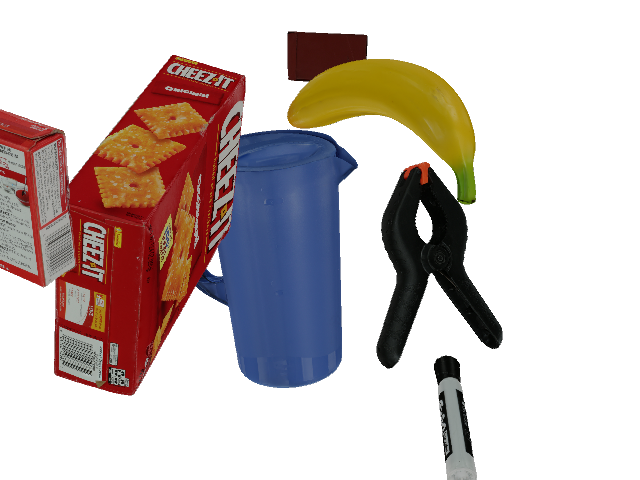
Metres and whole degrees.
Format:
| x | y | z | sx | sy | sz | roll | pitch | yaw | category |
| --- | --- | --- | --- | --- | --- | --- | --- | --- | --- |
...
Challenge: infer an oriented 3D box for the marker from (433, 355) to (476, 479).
| x | y | z | sx | sy | sz | roll | pitch | yaw | category |
| --- | --- | --- | --- | --- | --- | --- | --- | --- | --- |
| 0.090 | 0.119 | 0.725 | 0.020 | 0.020 | 0.121 | 0 | 32 | 1 | marker |

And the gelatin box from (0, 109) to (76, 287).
| x | y | z | sx | sy | sz | roll | pitch | yaw | category |
| --- | --- | --- | --- | --- | --- | --- | --- | --- | --- |
| -0.173 | -0.027 | 0.588 | 0.073 | 0.089 | 0.030 | 19 | 35 | 25 | gelatin box |

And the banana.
| x | y | z | sx | sy | sz | roll | pitch | yaw | category |
| --- | --- | --- | --- | --- | --- | --- | --- | --- | --- |
| 0.039 | -0.086 | 0.699 | 0.037 | 0.070 | 0.198 | 17 | 9 | -38 | banana |

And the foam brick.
| x | y | z | sx | sy | sz | roll | pitch | yaw | category |
| --- | --- | --- | --- | --- | --- | --- | --- | --- | --- |
| 0.007 | -0.193 | 1.125 | 0.078 | 0.051 | 0.053 | 1 | 11 | -11 | foam brick |

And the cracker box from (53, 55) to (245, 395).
| x | y | z | sx | sy | sz | roll | pitch | yaw | category |
| --- | --- | --- | --- | --- | --- | --- | --- | --- | --- |
| -0.123 | -0.015 | 0.800 | 0.072 | 0.164 | 0.213 | 16 | 38 | 7 | cracker box |

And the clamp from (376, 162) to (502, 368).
| x | y | z | sx | sy | sz | roll | pitch | yaw | category |
| --- | --- | --- | --- | --- | --- | --- | --- | --- | --- |
| 0.084 | 0.024 | 0.893 | 0.120 | 0.171 | 0.039 | -17 | -1 | -33 | clamp |

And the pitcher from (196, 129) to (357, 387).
| x | y | z | sx | sy | sz | roll | pitch | yaw | category |
| --- | --- | --- | --- | --- | --- | --- | --- | --- | --- |
| -0.051 | 0.019 | 1.061 | 0.144 | 0.243 | 0.149 | -20 | 26 | -35 | pitcher |
